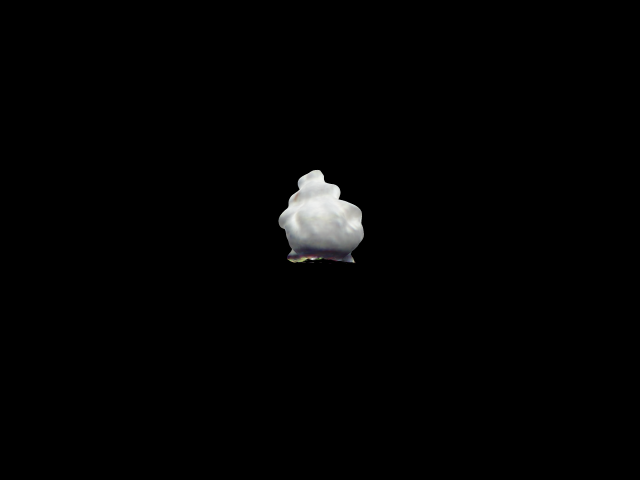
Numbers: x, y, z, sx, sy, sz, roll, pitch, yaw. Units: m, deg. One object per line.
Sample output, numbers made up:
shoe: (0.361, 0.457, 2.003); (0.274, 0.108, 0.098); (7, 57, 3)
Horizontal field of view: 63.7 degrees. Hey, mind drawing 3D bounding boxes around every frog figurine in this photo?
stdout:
frog figurine: (0.003, -0.043, 0.850); (0.137, 0.161, 0.122); (-2, -9, 15)
